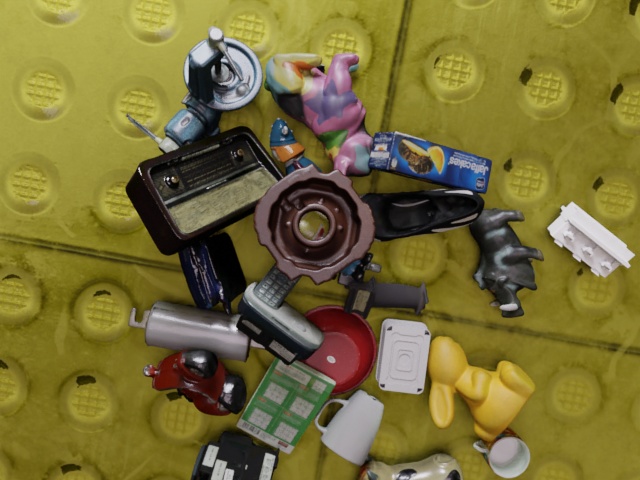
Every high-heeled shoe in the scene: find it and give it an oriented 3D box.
[{"bbox_3d":[0.130,-0.040,0.858,0.249,0.145,0.086,-8,93,-2],"label":"high-heeled shoe"}]

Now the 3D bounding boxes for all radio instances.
[{"bbox_3d":[-0.168,-0.082,0.821,0.229,0.073,0.131,-33,90,-44],"label":"radio"}]

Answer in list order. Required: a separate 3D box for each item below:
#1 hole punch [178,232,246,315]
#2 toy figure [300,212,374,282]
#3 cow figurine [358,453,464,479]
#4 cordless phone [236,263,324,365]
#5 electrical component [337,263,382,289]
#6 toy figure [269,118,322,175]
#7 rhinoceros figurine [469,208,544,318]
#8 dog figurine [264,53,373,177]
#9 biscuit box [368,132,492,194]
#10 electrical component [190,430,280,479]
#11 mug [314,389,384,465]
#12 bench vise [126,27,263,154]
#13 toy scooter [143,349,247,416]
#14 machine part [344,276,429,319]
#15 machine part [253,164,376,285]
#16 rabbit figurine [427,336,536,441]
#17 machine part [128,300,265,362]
[{"bbox_3d":[-0.188,0.053,0.878,0.092,0.116,0.142,-15,93,8],"label":"hole punch"},{"bbox_3d":[-0.004,0.001,0.876,0.180,0.089,0.082,34,59,-5],"label":"toy figure"},{"bbox_3d":[0.148,0.418,0.918,0.195,0.085,0.127,-16,100,2],"label":"cow figurine"},{"bbox_3d":[-0.037,0.095,0.877,0.146,0.088,0.184,36,54,1],"label":"cordless phone"},{"bbox_3d":[0.056,0.054,0.924,0.094,0.021,0.063,16,93,-3],"label":"electrical component"},{"bbox_3d":[-0.038,-0.125,0.882,0.058,0.064,0.154,-39,101,-24],"label":"toy figure"},{"bbox_3d":[0.309,0.036,0.902,0.112,0.073,0.190,-19,93,-1],"label":"rhinoceros figurine"},{"bbox_3d":[0.007,-0.185,0.869,0.192,0.108,0.219,-1,96,-2],"label":"dog figurine"},{"bbox_3d":[0.180,-0.121,0.860,0.202,0.063,0.059,9,95,-26],"label":"biscuit box"},{"bbox_3d":[-0.142,0.386,0.892,0.134,0.115,0.058,18,122,-1],"label":"electrical component"},{"bbox_3d":[0.052,0.307,0.917,0.109,0.081,0.107,33,81,3],"label":"mug"},{"bbox_3d":[-0.171,-0.229,0.805,0.223,0.240,0.129,-40,89,-14],"label":"bench vise"},{"bbox_3d":[-0.208,0.232,0.879,0.135,0.183,0.075,-6,49,16],"label":"toy scooter"},{"bbox_3d":[0.112,0.099,0.909,0.139,0.039,0.084,1,128,-7],"label":"machine part"},{"bbox_3d":[-0.009,-0.022,0.804,0.179,0.056,0.179,0,86,-4],"label":"machine part"},{"bbox_3d":[0.248,0.241,0.910,0.173,0.122,0.162,39,102,11],"label":"rabbit figurine"},{"bbox_3d":[-0.199,0.153,0.898,0.243,0.079,0.079,10,93,-3],"label":"machine part"}]
